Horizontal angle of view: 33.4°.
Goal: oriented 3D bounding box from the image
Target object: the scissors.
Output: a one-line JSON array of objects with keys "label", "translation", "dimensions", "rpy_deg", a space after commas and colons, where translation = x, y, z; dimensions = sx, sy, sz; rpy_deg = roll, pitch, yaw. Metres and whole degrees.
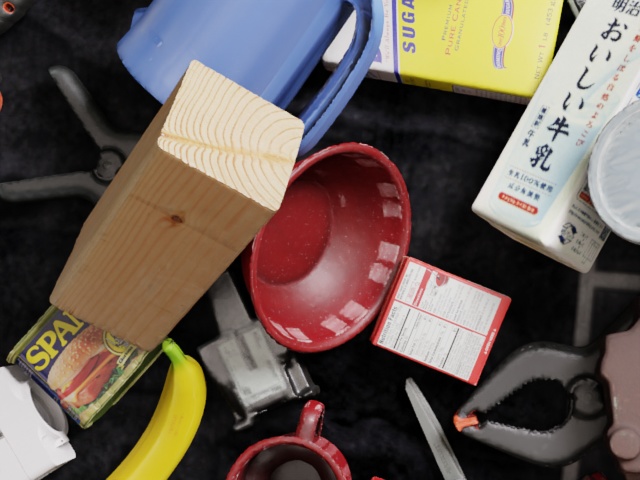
[{"label": "scissors", "translation": [0.099, 0.214, 0.827], "dimensions": [0.096, 0.016, 0.202], "rpy_deg": [-41, 82, 4]}]

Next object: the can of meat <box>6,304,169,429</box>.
[{"label": "can of meat", "translation": [-0.183, 0.087, 0.852], "dimensions": [0.084, 0.057, 0.102], "rpy_deg": [43, 93, 5]}]

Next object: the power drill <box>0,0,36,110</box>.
[{"label": "power drill", "translation": [-0.304, -0.210, 0.886], "dimensions": [0.184, 0.057, 0.188], "rpy_deg": [37, 95, 4]}]

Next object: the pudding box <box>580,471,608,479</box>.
[{"label": "pudding box", "translation": [0.225, 0.228, 0.771], "dimensions": [0.039, 0.090, 0.113], "rpy_deg": [-34, 84, 3]}]

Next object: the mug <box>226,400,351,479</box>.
[{"label": "mug", "translation": [-0.017, 0.179, 0.811], "dimensions": [0.093, 0.081, 0.117], "rpy_deg": [11, 89, 8]}]

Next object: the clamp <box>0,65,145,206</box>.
[{"label": "clamp", "translation": [-0.170, -0.069, 0.868], "dimensions": [0.171, 0.039, 0.120], "rpy_deg": [15, 93, 2]}]

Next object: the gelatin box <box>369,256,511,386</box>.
[{"label": "gelatin box", "translation": [0.092, 0.062, 0.824], "dimensions": [0.089, 0.030, 0.073], "rpy_deg": [22, 90, 0]}]

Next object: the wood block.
[{"label": "wood block", "translation": [-0.106, -0.016, 0.763], "dimensions": [0.090, 0.206, 0.090], "rpy_deg": [29, 47, -16]}]

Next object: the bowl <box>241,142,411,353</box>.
[{"label": "bowl", "translation": [-0.005, 0.001, 0.805], "dimensions": [0.055, 0.161, 0.162], "rpy_deg": [22, 90, 44]}]

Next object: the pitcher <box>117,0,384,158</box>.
[{"label": "pitcher", "translation": [-0.022, -0.187, 0.778], "dimensions": [0.149, 0.145, 0.243], "rpy_deg": [33, 109, -20]}]

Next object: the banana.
[{"label": "banana", "translation": [-0.139, 0.164, 0.840], "dimensions": [0.069, 0.037, 0.198], "rpy_deg": [22, 102, -32]}]

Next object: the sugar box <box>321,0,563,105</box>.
[{"label": "sugar box", "translation": [0.094, -0.166, 0.833], "dimensions": [0.176, 0.048, 0.093], "rpy_deg": [11, 89, 7]}]

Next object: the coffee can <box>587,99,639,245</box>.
[{"label": "coffee can", "translation": [0.262, -0.034, 0.736], "dimensions": [0.103, 0.140, 0.103], "rpy_deg": [-11, 73, 38]}]

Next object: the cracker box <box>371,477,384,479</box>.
[{"label": "cracker box", "translation": [0.091, 0.296, 0.768], "dimensions": [0.164, 0.072, 0.214], "rpy_deg": [13, 106, 12]}]

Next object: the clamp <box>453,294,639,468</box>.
[{"label": "clamp", "translation": [0.204, 0.107, 0.808], "dimensions": [0.210, 0.036, 0.164], "rpy_deg": [-6, 82, 6]}]

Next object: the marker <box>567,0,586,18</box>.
[{"label": "marker", "translation": [0.193, -0.211, 0.836], "dimensions": [0.020, 0.020, 0.121], "rpy_deg": [-24, 84, 6]}]
